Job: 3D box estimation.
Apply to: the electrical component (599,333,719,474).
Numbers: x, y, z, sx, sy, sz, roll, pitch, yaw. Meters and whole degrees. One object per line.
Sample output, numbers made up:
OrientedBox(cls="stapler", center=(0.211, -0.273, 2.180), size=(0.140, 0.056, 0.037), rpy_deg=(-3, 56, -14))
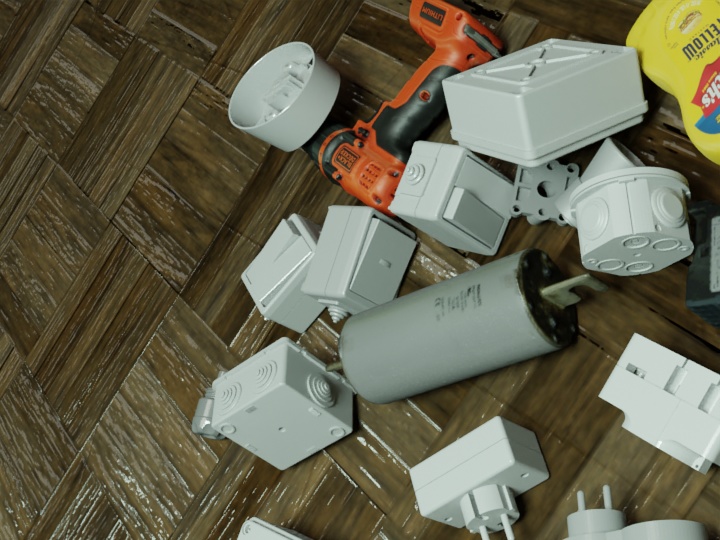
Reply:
OrientedBox(cls="electrical component", center=(0.201, 0.087, 0.669), size=(0.089, 0.050, 0.055), rpy_deg=(31, 91, 48))

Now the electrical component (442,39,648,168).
OrientedBox(cls="electrical component", center=(0.135, -0.127, 0.794), size=(0.109, 0.056, 0.109), rpy_deg=(-24, 24, -19))

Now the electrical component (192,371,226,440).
OrientedBox(cls="electrical component", center=(-0.132, 0.123, 0.990), size=(0.035, 0.035, 0.061), rpy_deg=(-6, 63, 43))

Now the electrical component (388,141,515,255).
OrientedBox(cls="electrical component", center=(0.073, -0.058, 0.838), size=(0.061, 0.096, 0.061), rpy_deg=(15, 81, 47))

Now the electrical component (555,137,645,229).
OrientedBox(cls="electrical component", center=(0.174, -0.059, 0.782), size=(0.065, 0.044, 0.044), rpy_deg=(-48, 43, 21))

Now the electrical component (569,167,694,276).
OrientedBox(cls="electrical component", center=(0.185, -0.033, 0.729), size=(0.080, 0.080, 0.051), rpy_deg=(-20, 61, 37))

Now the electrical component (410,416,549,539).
OrientedBox(cls="electrical component", center=(0.087, 0.157, 0.746), size=(0.083, 0.047, 0.075), rpy_deg=(-37, 48, 25))

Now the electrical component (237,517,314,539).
OrientedBox(cls="electrical component", center=(-0.056, 0.260, 0.825), size=(0.109, 0.056, 0.108), rpy_deg=(10, 76, 47))

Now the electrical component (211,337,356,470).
OrientedBox(cls="electrical component", center=(-0.063, 0.112, 0.881), size=(0.100, 0.100, 0.048), rpy_deg=(-33, 36, 28))

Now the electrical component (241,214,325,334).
OrientedBox(cls="electrical component", center=(-0.062, 0.007, 0.963), size=(0.096, 0.061, 0.061), rpy_deg=(-49, 43, 14))

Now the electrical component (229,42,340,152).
OrientedBox(cls="electrical component", center=(-0.067, -0.160, 0.992), size=(0.099, 0.064, 0.099), rpy_deg=(-39, 33, 33))

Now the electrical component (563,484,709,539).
OrientedBox(cls="electrical component", center=(0.150, 0.172, 0.672), size=(0.138, 0.052, 0.073), rpy_deg=(-22, 54, 35))

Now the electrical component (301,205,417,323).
OrientedBox(cls="electrical component", center=(0.000, 0.000, 0.905), size=(0.061, 0.062, 0.096), rpy_deg=(6, 73, 46))
